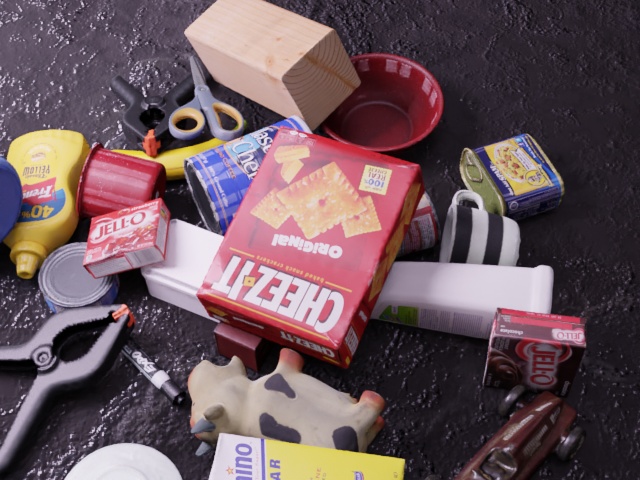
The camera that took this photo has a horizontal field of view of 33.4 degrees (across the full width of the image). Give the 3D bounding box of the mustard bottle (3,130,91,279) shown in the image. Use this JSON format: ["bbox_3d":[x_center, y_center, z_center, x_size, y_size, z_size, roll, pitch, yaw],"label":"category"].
[{"bbox_3d":[-0.326,-0.039,1.240,0.096,0.058,0.191,-4,55,7],"label":"mustard bottle"}]

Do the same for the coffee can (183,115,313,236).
[{"bbox_3d":[-0.073,-0.071,1.227,0.140,0.103,0.103,-23,57,-14],"label":"coffee can"}]

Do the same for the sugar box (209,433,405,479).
[{"bbox_3d":[-0.015,0.237,0.976,0.176,0.048,0.093,7,59,5],"label":"sugar box"}]

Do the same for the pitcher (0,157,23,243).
[{"bbox_3d":[-0.454,-0.078,1.191,0.243,0.149,0.145,16,61,26],"label":"pitcher"}]

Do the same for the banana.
[{"bbox_3d":[-0.178,-0.099,1.295,0.197,0.037,0.070,-12,34,-8],"label":"banana"}]

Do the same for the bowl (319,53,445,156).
[{"bbox_3d":[0.070,-0.154,1.310,0.162,0.055,0.162,-1,55,1],"label":"bowl"}]

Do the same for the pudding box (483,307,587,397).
[{"bbox_3d":[0.216,0.114,1.080,0.090,0.113,0.039,8,58,8],"label":"pudding box"}]

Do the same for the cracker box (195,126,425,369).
[{"bbox_3d":[-0.007,0.001,1.098,0.164,0.072,0.213,19,70,19],"label":"cracker box"}]

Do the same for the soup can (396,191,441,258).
[{"bbox_3d":[0.076,-0.011,1.201,0.102,0.068,0.068,-17,56,-9],"label":"soup can"}]

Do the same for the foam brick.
[{"bbox_3d":[-0.071,0.091,1.144,0.051,0.053,0.078,21,59,16],"label":"foam brick"}]

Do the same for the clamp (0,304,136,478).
[{"bbox_3d":[-0.295,0.128,1.126,0.210,0.036,0.165,-39,62,-13],"label":"clamp"}]

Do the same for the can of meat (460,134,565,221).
[{"bbox_3d":[0.224,-0.071,1.246,0.083,0.057,0.102,-18,57,-13],"label":"can of meat"}]

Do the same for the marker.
[{"bbox_3d":[-0.184,0.134,1.137,0.020,0.020,0.121,-38,62,-23],"label":"marker"}]

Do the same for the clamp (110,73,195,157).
[{"bbox_3d":[-0.194,-0.163,1.320,0.120,0.039,0.171,-14,42,-5],"label":"clamp"}]

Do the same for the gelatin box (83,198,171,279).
[{"bbox_3d":[-0.211,-0.002,1.167,0.089,0.030,0.073,-14,44,14],"label":"gelatin box"}]

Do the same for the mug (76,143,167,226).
[{"bbox_3d":[-0.229,-0.046,1.231,0.081,0.093,0.117,14,88,2],"label":"mug"}]

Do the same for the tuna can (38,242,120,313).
[{"bbox_3d":[-0.268,0.047,1.192,0.086,0.034,0.086,-1,55,1],"label":"tuna can"}]

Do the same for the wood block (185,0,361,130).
[{"bbox_3d":[-0.060,-0.223,1.297,0.090,0.090,0.206,-45,45,-14],"label":"wood block"}]

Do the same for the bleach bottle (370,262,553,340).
[{"bbox_3d":[0.113,0.058,1.130,0.251,0.102,0.068,7,62,7],"label":"bleach bottle"}]

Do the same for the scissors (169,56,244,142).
[{"bbox_3d":[-0.158,-0.172,1.298,0.096,0.016,0.202,-15,41,-24],"label":"scissors"}]
